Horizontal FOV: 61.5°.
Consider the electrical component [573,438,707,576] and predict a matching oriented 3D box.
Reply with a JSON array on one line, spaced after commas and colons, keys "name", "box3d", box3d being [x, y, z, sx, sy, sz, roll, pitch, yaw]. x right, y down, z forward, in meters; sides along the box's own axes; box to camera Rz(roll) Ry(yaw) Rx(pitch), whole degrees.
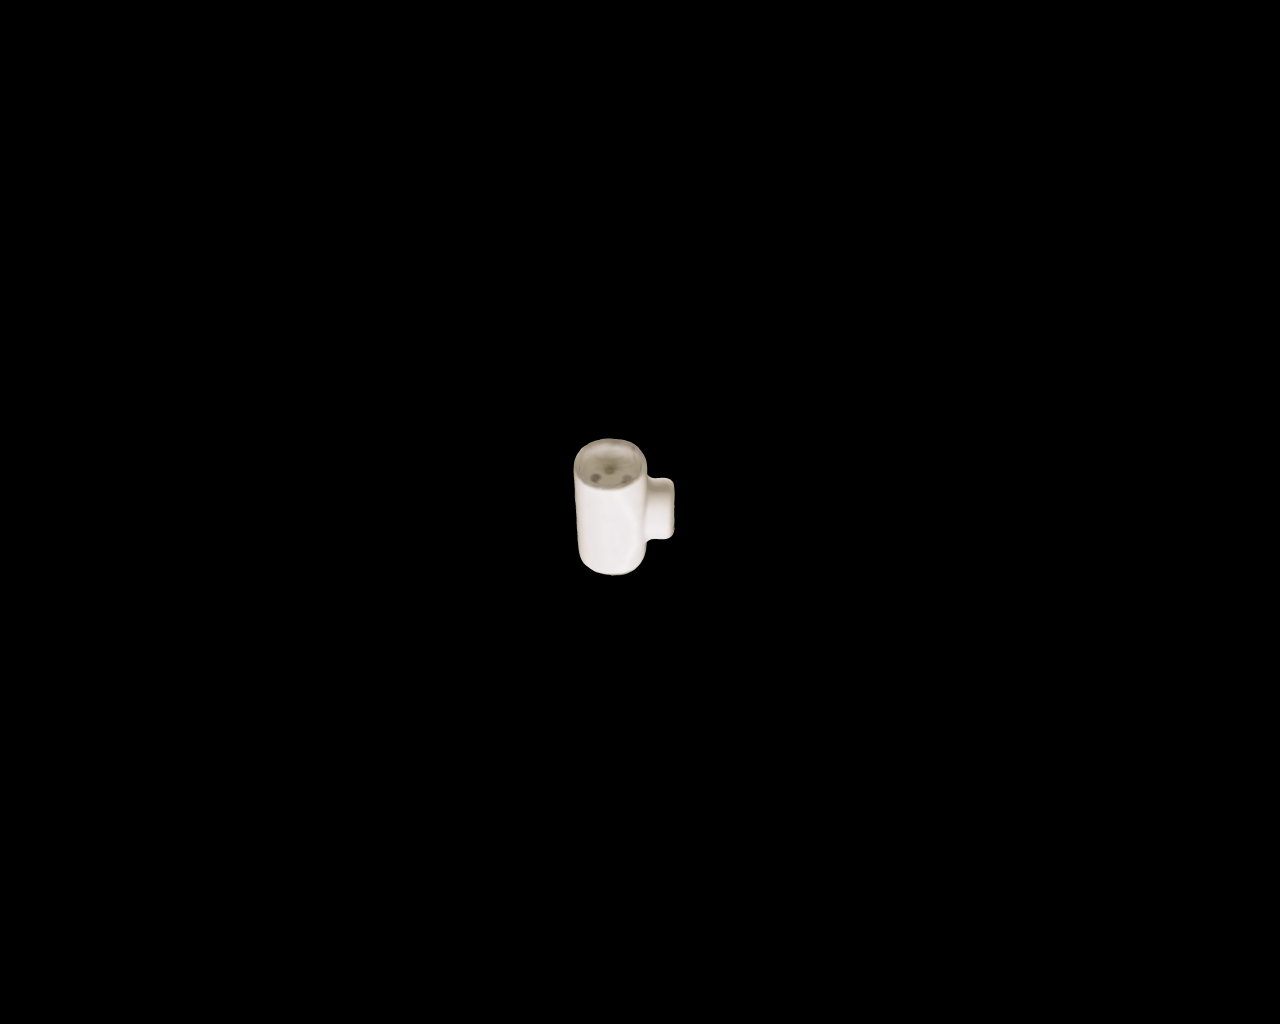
[{"name": "electrical component", "box3d": [0.001, -0.003, 0.650, 0.079, 0.044, 0.077, 0, -43, 0]}]
